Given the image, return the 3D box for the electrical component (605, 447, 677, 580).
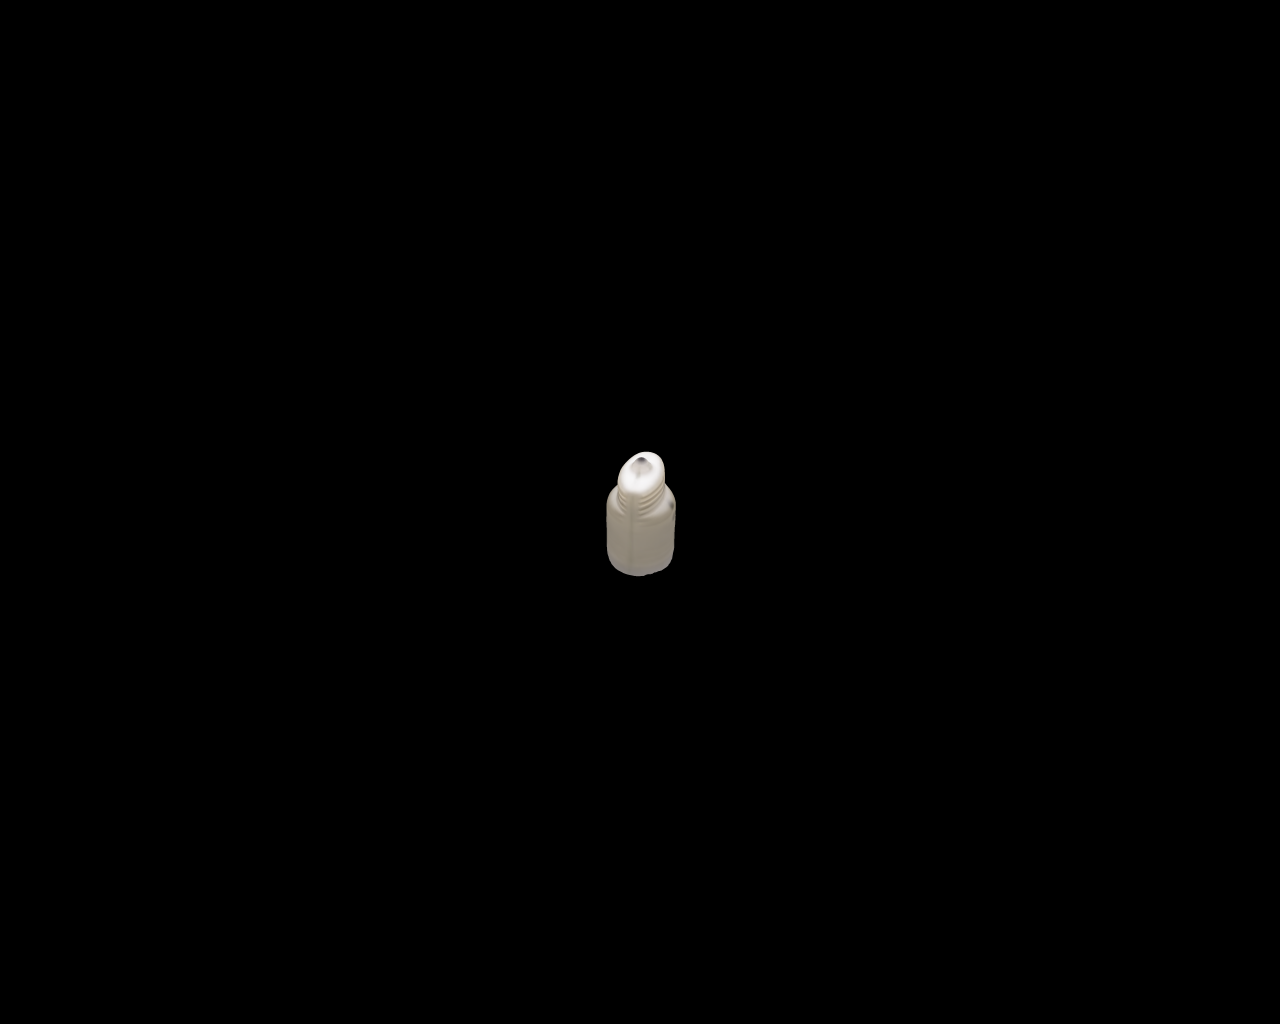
[{"bbox_3d":[0.001,-0.003,0.650,0.043,0.080,0.043,0,42,0],"label":"electrical component"}]
